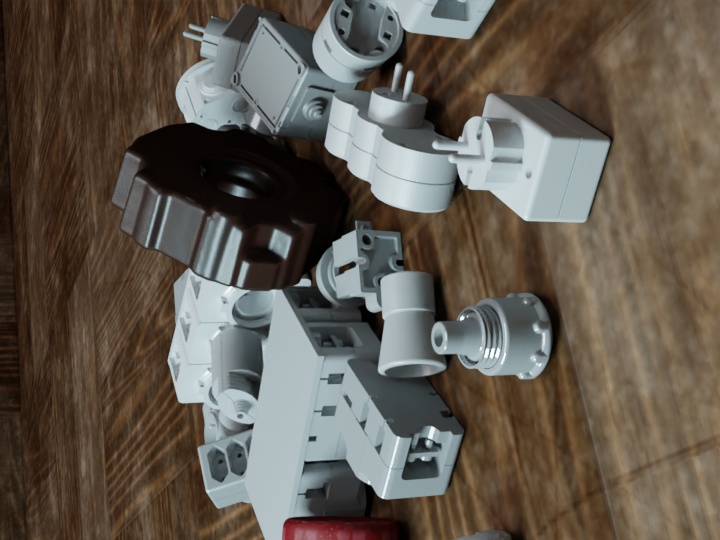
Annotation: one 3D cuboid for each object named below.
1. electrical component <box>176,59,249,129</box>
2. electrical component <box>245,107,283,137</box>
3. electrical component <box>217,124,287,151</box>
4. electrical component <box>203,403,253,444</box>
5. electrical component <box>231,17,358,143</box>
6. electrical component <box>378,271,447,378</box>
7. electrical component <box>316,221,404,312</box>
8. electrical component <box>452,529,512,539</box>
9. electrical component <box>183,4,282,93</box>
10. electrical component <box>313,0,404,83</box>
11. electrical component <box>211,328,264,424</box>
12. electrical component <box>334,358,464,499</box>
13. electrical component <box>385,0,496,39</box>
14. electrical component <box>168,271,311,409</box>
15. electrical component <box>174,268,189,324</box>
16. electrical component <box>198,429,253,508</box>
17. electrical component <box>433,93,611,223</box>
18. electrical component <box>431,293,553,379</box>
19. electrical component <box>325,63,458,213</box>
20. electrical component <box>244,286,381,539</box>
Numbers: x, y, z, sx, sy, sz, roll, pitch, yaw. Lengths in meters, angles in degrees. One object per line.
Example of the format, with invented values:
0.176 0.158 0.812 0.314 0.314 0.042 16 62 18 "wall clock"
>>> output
-0.128 -0.157 1.008 0.051 0.080 0.080 67 147 31 "electrical component"
-0.071 -0.149 0.921 0.045 0.045 0.055 -118 37 -46 "electrical component"
-0.096 -0.093 0.947 0.057 0.078 0.058 36 122 38 "electrical component"
-0.117 0.142 1.019 0.077 0.044 0.079 -117 36 -46 "electrical component"
-0.046 -0.143 0.838 0.096 0.061 0.061 52 124 38 "electrical component"
0.032 0.033 0.696 0.044 0.044 0.065 142 130 -60 "electrical component"
0.000 0.000 0.762 0.055 0.048 0.066 -22 69 56 "electrical component"
0.070 0.181 0.608 0.048 0.048 0.062 -45 56 57 "electrical component"
-0.118 -0.202 0.953 0.083 0.076 0.047 -75 2 -55 "electrical component"
-0.003 -0.164 0.761 0.047 0.055 0.055 147 120 -66 "electrical component"
-0.099 0.090 0.877 0.081 0.043 0.043 -102 24 -51 "electrical component"
0.023 0.105 0.703 0.089 0.050 0.055 -128 44 -54 "electrical component"
0.046 -0.189 0.656 0.055 0.050 0.089 124 139 -51 "electrical component"
-0.108 0.049 0.945 0.061 0.089 0.150 -115 34 -43 "electrical component"
-0.157 0.043 1.102 0.100 0.048 0.099 145 122 -61 "electrical component"
-0.101 0.185 0.969 0.076 0.066 0.047 75 177 -54 "electrical component"
0.076 -0.059 0.556 0.065 0.077 0.047 -129 45 -54 "electrical component"
0.070 0.036 0.585 0.048 0.062 0.048 180 90 -66 "electrical component"
0.023 -0.097 0.703 0.138 0.052 0.073 -131 47 -56 "electrical component"
-0.033 0.116 0.809 0.105 0.060 0.186 -125 41 -56 "electrical component"
